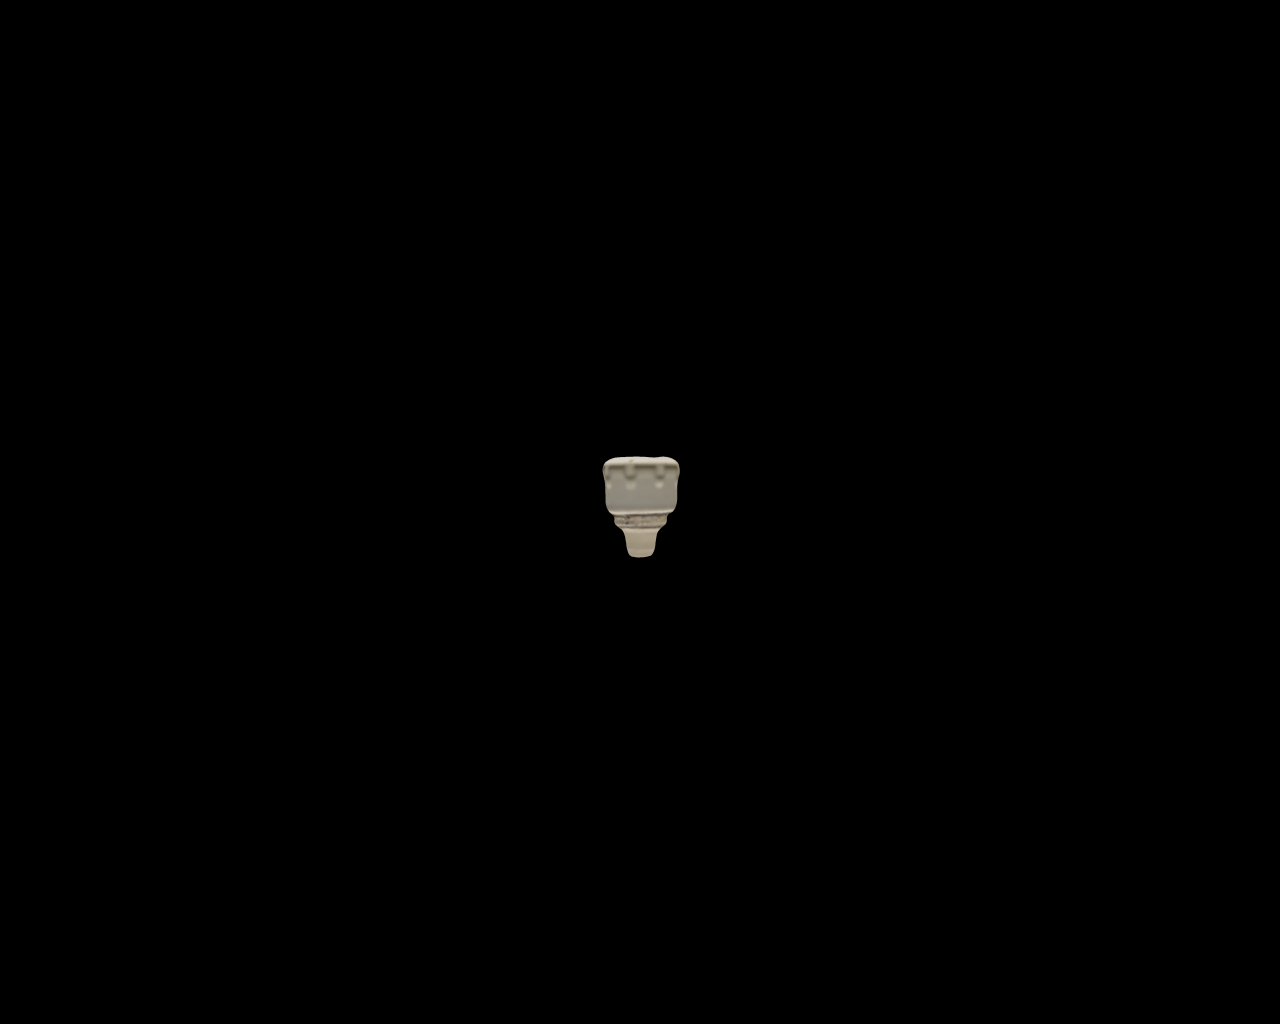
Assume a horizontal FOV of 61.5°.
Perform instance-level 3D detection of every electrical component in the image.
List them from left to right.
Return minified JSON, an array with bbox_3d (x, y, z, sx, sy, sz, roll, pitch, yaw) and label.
[{"bbox_3d":[0.001,-0.003,0.650,0.048,0.062,0.048,0,0,0],"label":"electrical component"}]
